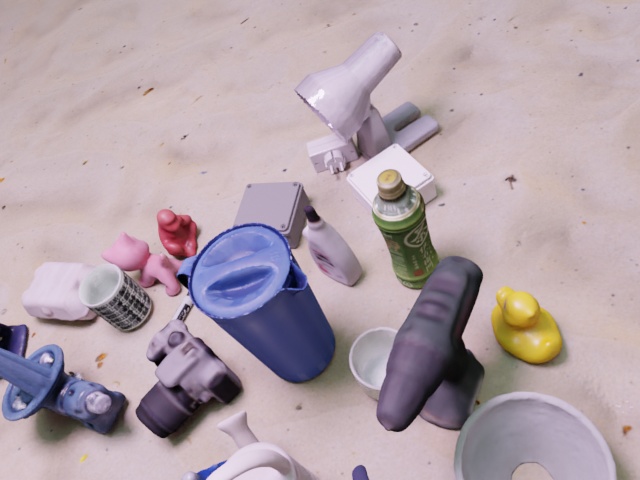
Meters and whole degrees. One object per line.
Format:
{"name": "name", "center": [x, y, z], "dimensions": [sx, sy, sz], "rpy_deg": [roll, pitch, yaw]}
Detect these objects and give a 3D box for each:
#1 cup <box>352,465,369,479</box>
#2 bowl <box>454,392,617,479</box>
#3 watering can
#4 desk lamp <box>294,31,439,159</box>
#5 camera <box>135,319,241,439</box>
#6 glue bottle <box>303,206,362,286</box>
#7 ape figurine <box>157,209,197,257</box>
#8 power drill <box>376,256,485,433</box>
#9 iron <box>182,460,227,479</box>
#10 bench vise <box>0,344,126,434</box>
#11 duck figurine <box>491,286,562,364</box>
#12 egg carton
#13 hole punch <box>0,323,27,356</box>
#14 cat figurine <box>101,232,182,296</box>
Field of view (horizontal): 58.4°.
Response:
{"name": "cup", "center": [0.065, 0.323, 0.648], "dimensions": [0.091, 0.095, 0.117], "rpy_deg": [-21, 51, 5]}
{"name": "bowl", "center": [0.237, 0.262, 0.641], "dimensions": [0.167, 0.075, 0.167], "rpy_deg": [-10, 53, 14]}
{"name": "watering can", "center": [-0.074, 0.284, 0.664], "dimensions": [0.172, 0.194, 0.101], "rpy_deg": [32, 71, 35]}
{"name": "desk lamp", "center": [0.079, -0.229, 0.968], "dimensions": [0.203, 0.214, 0.117], "rpy_deg": [-36, 51, -7]}
{"name": "camera", "center": [-0.213, 0.204, 0.835], "dimensions": [0.142, 0.101, 0.137], "rpy_deg": [32, 71, 35]}
{"name": "glue bottle", "center": [0.008, 0.003, 0.852], "dimensions": [0.077, 0.173, 0.037], "rpy_deg": [23, 66, 32]}
{"name": "ape figurine", "center": [-0.260, -0.019, 1.021], "dimensions": [0.075, 0.092, 0.078], "rpy_deg": [23, 66, 32]}
{"name": "power drill", "center": [0.140, 0.144, 0.676], "dimensions": [0.075, 0.209, 0.230], "rpy_deg": [11, 60, 27]}
{"name": "iron", "center": [-0.177, 0.363, 0.679], "dimensions": [0.118, 0.142, 0.258], "rpy_deg": [13, 61, 28]}
{"name": "bench vise", "center": [-0.399, 0.196, 0.834], "dimensions": [0.207, 0.220, 0.121], "rpy_deg": [-9, 53, 15]}
{"name": "duck figurine", "center": [0.264, 0.103, 0.739], "dimensions": [0.077, 0.086, 0.104], "rpy_deg": [-34, 51, -5]}
{"name": "egg carton", "center": [-0.458, 0.094, 1.028], "dimensions": [0.150, 0.070, 0.107], "rpy_deg": [0, 56, 21]}
{"name": "hole punch", "center": [-0.582, 0.186, 0.994], "dimensions": [0.101, 0.091, 0.108], "rpy_deg": [-19, 51, 7]}
{"name": "cat figurine", "center": [-0.303, 0.032, 0.983], "dimensions": [0.127, 0.118, 0.067], "rpy_deg": [9, 59, 26]}
